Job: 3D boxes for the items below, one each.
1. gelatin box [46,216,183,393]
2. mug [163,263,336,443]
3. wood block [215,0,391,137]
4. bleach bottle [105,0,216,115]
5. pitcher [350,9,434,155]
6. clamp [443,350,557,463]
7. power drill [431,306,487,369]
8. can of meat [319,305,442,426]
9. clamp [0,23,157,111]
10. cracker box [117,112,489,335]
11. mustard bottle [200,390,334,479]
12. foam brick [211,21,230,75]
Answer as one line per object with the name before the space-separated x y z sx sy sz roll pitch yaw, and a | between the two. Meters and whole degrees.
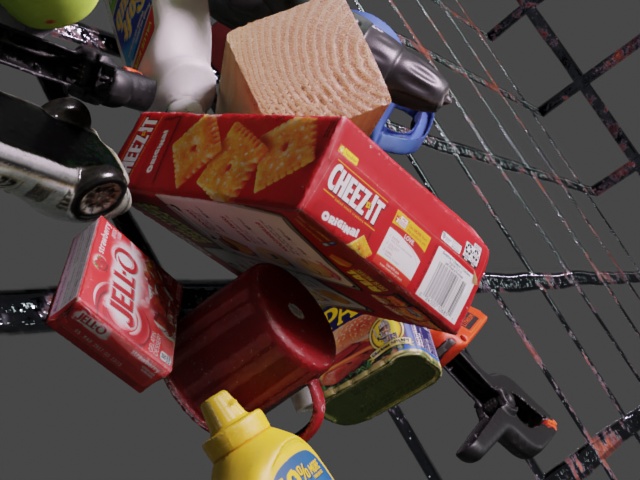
gelatin box | -0.119 0.038 0.639 0.073 0.030 0.089 44 23 -25
mug | -0.038 0.078 0.677 0.117 0.082 0.093 60 21 17
wood block | -0.022 -0.097 0.823 0.206 0.090 0.090 125 -59 -76
bleach bottle | -0.126 -0.180 0.868 0.068 0.103 0.251 14 41 -34
pitcher | 0.021 -0.135 1.073 0.242 0.149 0.145 -69 141 -62
clamp | 0.168 0.158 1.063 0.209 0.036 0.164 23 37 -47
power drill | 0.068 0.030 0.993 0.188 0.057 0.184 45 26 6
can of meat | 0.036 0.082 0.808 0.057 0.102 0.084 36 29 -42
clamp | -0.170 -0.117 0.733 0.120 0.039 0.171 27 3 0
cracker box | -0.018 -0.017 0.710 0.214 0.072 0.164 10 -21 48
mustard bottle | -0.012 0.172 0.619 0.191 0.058 0.096 56 26 7
foam brick | -0.083 -0.199 1.065 0.053 0.051 0.078 51 21 -10
